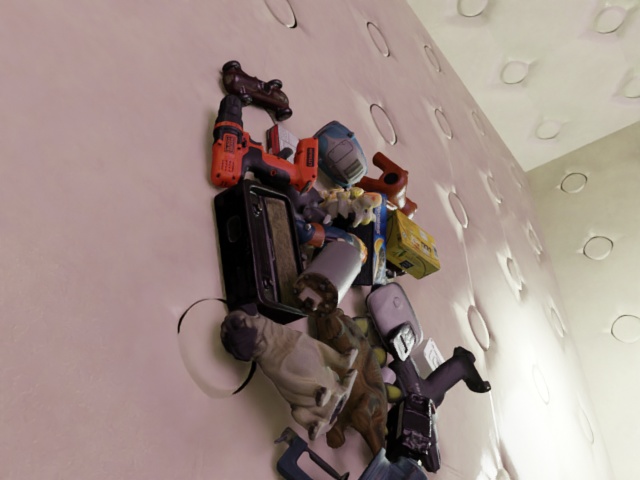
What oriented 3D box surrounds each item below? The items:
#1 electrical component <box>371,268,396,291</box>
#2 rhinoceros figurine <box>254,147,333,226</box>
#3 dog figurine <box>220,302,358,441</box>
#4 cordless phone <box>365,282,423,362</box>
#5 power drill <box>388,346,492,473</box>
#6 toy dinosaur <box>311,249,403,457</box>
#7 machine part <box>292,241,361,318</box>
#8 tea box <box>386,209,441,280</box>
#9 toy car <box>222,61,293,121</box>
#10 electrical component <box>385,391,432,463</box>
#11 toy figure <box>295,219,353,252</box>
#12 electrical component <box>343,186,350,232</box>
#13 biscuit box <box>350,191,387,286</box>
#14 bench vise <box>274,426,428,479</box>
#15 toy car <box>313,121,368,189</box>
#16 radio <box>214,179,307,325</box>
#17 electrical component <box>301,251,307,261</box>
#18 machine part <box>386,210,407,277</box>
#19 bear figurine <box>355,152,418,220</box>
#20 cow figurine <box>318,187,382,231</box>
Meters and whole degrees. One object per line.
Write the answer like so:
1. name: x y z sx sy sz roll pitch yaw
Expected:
1. electrical component: 0.149 0.112 1.219 0.078 0.045 0.102 54 32 -14
2. rhinoceros figurine: -0.044 -0.090 1.045 0.190 0.073 0.112 46 34 -28
3. dog figurine: -0.054 0.189 0.789 0.121 0.191 0.172 -41 146 -48
4. cordless phone: 0.139 0.168 1.076 0.146 0.089 0.184 66 14 3
5. power drill: 0.251 0.331 1.118 0.207 0.086 0.232 -23 81 -19
6. toy dinosaur: 0.042 0.199 0.943 0.198 0.105 0.471 25 42 -57
7. machine part: 0.016 0.060 0.887 0.079 0.079 0.243 61 22 -6
8. tea box: 0.202 0.012 1.241 0.169 0.068 0.098 32 41 -39
9. toy car: -0.122 -0.306 1.111 0.202 0.053 0.089 2 63 -55
10. electrical component: 0.146 0.353 0.957 0.058 0.134 0.115 24 41 -2
11. toy figure: -0.001 -0.004 1.012 0.154 0.064 0.058 13 62 -44
12. electrical component: 0.063 -0.054 1.210 0.119 0.048 0.075 58 32 -8
13. biscuit box: 0.104 -0.003 1.155 0.059 0.063 0.202 7 84 -55
14. bench vise: 0.025 0.365 0.748 0.241 0.223 0.128 36 -12 17
15. toy car: 0.052 -0.177 1.203 0.161 0.109 0.103 52 2 -33
16. radio: -0.096 0.020 0.881 0.131 0.073 0.229 21 50 -52
17. electrical component: -0.059 0.024 0.987 0.094 0.021 0.063 41 38 -35
18. machine part: 0.158 0.006 1.303 0.179 0.056 0.179 37 39 -37
19. bear figurine: 0.183 -0.116 1.397 0.132 0.120 0.195 32 -14 27
20. cow figurine: 0.058 -0.056 1.086 0.068 0.167 0.098 -10 102 -34
